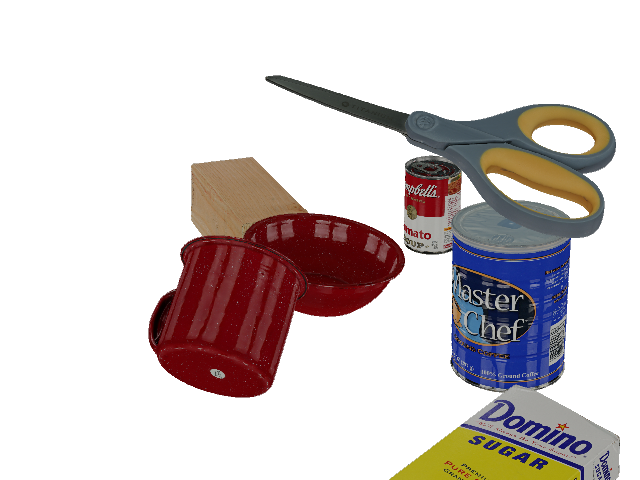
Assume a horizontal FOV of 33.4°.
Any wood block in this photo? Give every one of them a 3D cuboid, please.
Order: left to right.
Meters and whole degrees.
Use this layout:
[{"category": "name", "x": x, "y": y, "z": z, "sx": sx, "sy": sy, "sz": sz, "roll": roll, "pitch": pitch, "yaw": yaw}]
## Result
[{"category": "wood block", "x": -0.093, "y": -0.027, "z": 1.363, "sx": 0.090, "sy": 0.090, "sz": 0.206, "roll": -8, "pitch": 27, "yaw": -22}]

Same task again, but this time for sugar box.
[{"category": "sugar box", "x": 0.111, "y": 0.170, "z": 0.717, "sx": 0.176, "sy": 0.048, "sz": 0.093, "roll": -32, "pitch": 39, "yaw": -29}]

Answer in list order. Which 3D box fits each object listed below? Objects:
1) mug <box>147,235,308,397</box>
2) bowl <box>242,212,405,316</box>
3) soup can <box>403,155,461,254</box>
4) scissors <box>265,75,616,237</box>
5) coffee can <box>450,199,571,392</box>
[{"category": "mug", "x": -0.073, "y": 0.056, "z": 0.734, "sx": 0.117, "sy": 0.081, "sz": 0.093, "roll": -4, "pitch": -34, "yaw": 32}, {"category": "bowl", "x": 0.000, "y": 0.030, "z": 1.061, "sx": 0.162, "sy": 0.055, "sz": 0.162, "roll": 7, "pitch": 26, "yaw": -3}, {"category": "soup can", "x": 0.134, "y": -0.043, "z": 1.283, "sx": 0.068, "sy": 0.102, "sz": 0.068, "roll": -1, "pitch": 26, "yaw": 0}, {"category": "scissors", "x": 0.075, "y": -0.068, "z": 0.591, "sx": 0.202, "sy": 0.016, "sz": 0.096, "roll": 34, "pitch": 57, "yaw": 24}, {"category": "coffee can", "x": 0.166, "y": 0.048, "z": 0.938, "sx": 0.103, "sy": 0.140, "sz": 0.103, "roll": -2, "pitch": 24, "yaw": 1}]
